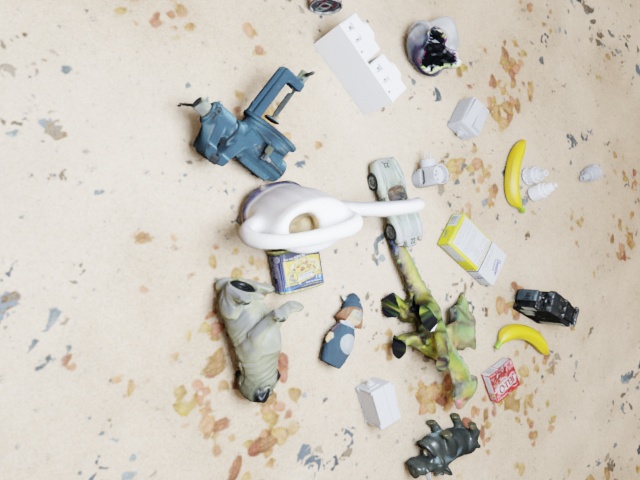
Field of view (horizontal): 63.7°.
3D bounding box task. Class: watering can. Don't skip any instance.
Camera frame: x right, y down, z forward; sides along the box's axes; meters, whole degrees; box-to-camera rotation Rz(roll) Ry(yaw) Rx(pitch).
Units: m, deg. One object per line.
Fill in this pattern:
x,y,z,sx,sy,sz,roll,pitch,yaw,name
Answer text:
0.003,-0.047,0.943,0.350,0.226,0.102,-14,114,-30,watering can

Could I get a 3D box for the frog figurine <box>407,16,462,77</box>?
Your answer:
0.264,-0.462,1.205,0.137,0.120,0.163,26,38,-17,frog figurine

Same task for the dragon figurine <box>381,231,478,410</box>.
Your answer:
0.263,0.166,1.150,0.242,0.121,0.415,7,68,-46,dragon figurine
